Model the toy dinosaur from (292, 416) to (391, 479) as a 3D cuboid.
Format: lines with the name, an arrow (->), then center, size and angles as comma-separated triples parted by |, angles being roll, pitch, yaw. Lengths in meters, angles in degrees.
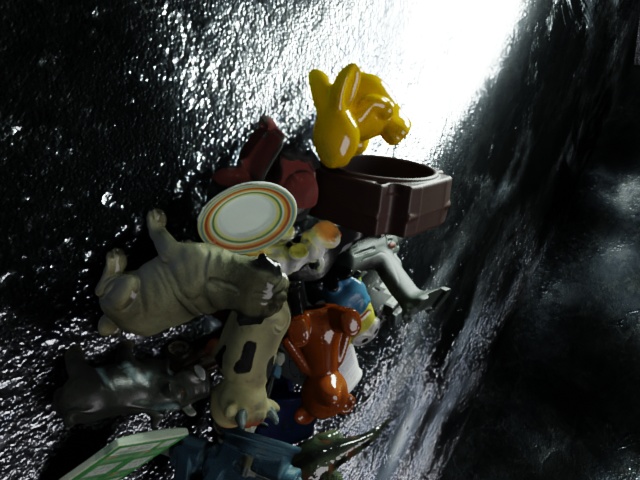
toy dinosaur -> -0.045, 0.448, 0.996 | 0.405, 0.131, 0.192 | -45, 155, -3

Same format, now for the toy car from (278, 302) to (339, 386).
toy car -> -0.033, 0.196, 0.951 | 0.103, 0.109, 0.161 | -13, 113, -32

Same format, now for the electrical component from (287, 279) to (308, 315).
electrical component -> -0.057, 0.091, 0.841 | 0.119, 0.075, 0.047 | -36, 116, -82

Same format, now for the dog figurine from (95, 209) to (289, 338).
dog figurine -> -0.147, 0.069, 0.613 | 0.172, 0.191, 0.121 | -60, 148, -7

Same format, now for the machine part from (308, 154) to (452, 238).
machine part -> 0.091, -0.079, 0.859 | 0.201, 0.202, 0.087 | -17, 121, -49

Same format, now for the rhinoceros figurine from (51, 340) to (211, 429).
rhinoceros figurine -> -0.220, 0.175, 0.648 | 0.190, 0.112, 0.073 | 11, 98, -50

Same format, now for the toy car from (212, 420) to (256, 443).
toy car -> -0.146, 0.352, 0.920 | 0.073, 0.056, 0.201 | -20, 125, -50

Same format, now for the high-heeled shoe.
high-heeled shoe -> -0.002, -0.003, 0.930 | 0.249, 0.145, 0.086 | -15, 112, -17

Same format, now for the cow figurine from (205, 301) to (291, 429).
cow figurine -> -0.092, 0.159, 0.710 | 0.085, 0.127, 0.194 | 13, 102, -41

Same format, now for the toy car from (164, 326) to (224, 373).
toy car -> -0.153, 0.166, 0.798 | 0.202, 0.053, 0.089 | -24, 132, -49

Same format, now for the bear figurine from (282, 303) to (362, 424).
bear figurine -> 0.004, 0.203, 0.852 | 0.120, 0.132, 0.195 | -6, 91, -11

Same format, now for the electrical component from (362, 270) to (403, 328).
electrical component -> 0.110, 0.118, 1.078 | 0.115, 0.134, 0.058 | -39, 141, -36

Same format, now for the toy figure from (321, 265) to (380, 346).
toy figure -> 0.054, 0.114, 0.957 | 0.082, 0.089, 0.179 | -23, 128, 6

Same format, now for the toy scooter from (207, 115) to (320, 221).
toy scooter -> -0.062, -0.097, 0.735 | 0.184, 0.075, 0.135 | 3, 115, -47

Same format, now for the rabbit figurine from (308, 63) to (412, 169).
rabbit figurine -> 0.047, -0.180, 0.794 | 0.173, 0.122, 0.162 | -52, 134, -39

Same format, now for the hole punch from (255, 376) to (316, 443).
hole punch -> -0.067, 0.317, 0.989 | 0.116, 0.092, 0.142 | -15, 125, -47

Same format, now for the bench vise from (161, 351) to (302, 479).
bench vise -> -0.118, 0.277, 0.796 | 0.128, 0.224, 0.240 | 53, 48, -56

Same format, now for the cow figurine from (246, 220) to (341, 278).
cow figurine -> -0.050, 0.028, 0.796 | 0.167, 0.068, 0.098 | -14, 145, -15

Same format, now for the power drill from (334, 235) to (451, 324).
power drill -> 0.155, 0.049, 1.040 | 0.232, 0.207, 0.086 | -17, 152, -39
